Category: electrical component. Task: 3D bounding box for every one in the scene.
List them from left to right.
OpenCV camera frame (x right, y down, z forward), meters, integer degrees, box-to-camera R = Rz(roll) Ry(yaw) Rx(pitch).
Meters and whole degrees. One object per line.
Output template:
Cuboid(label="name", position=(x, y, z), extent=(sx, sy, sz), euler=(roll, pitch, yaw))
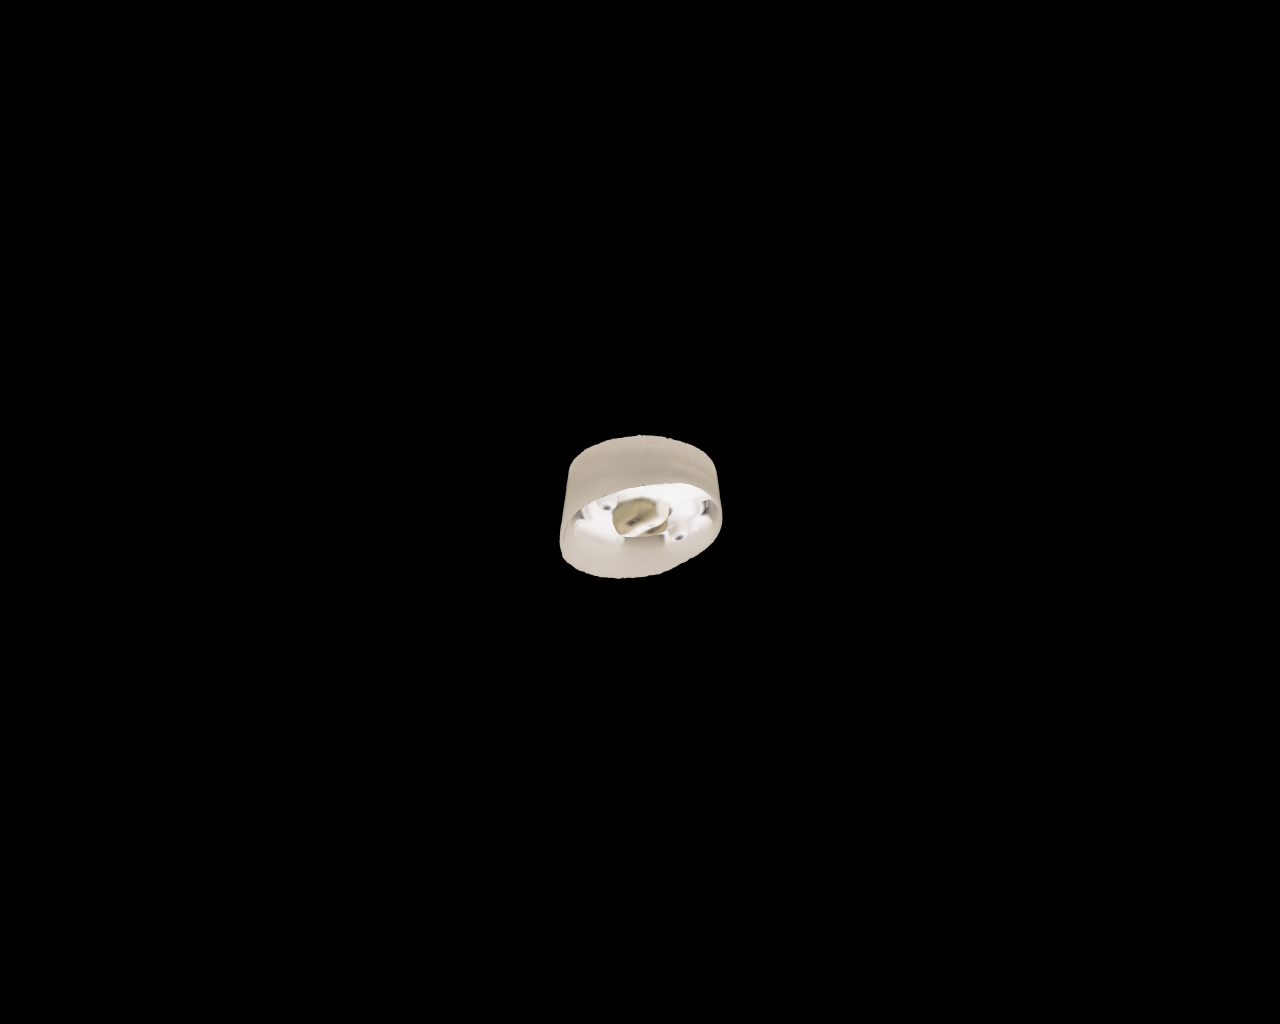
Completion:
Cuboid(label="electrical component", position=(0.001, -0.003, 0.650), extent=(0.099, 0.064, 0.099), euler=(0, -26, 0))
